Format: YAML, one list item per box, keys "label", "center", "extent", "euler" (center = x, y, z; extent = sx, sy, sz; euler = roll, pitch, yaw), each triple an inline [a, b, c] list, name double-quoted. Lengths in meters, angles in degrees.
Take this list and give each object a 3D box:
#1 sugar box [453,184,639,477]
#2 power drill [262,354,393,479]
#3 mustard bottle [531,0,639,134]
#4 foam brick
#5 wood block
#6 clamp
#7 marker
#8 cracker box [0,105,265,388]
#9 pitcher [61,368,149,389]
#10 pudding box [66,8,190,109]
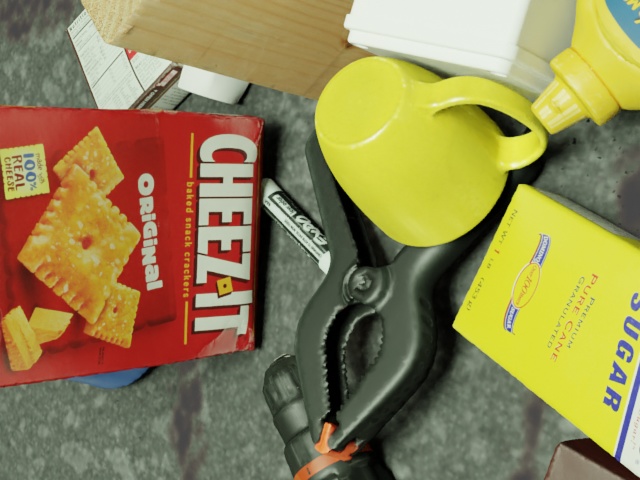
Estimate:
- label: "sugar box"
  center: [0.147, 0.047, 0.529]
  extent: [0.176, 0.048, 0.093]
  euler: [40, 112, 54]
- label: "power drill"
  center: [-0.030, 0.191, 0.680]
  extent: [0.188, 0.057, 0.184]
  euler: [-43, 61, 28]
- label: "mustard bottle"
  center: [0.182, -0.117, 0.508]
  extent: [0.192, 0.058, 0.096]
  euler: [-39, 75, 13]
- label: "foam brick"
  center: [0.154, 0.141, 0.539]
  extent: [0.078, 0.051, 0.053]
  euler: [26, 101, 38]
- label: "wood block"
  center: [-0.037, -0.152, 0.624]
  extent: [0.091, 0.205, 0.090]
  euler: [-45, 60, 27]
- label: "clamp"
  center: [0.043, 0.026, 0.629]
  extent: [0.165, 0.036, 0.210]
  euler: [-1, 71, 37]
- label: "marker"
  center: [-0.005, 0.001, 0.703]
  extent: [0.121, 0.020, 0.020]
  euler: [46, 113, 33]
- label: "cracker box"
  center: [-0.136, -0.001, 0.669]
  extent: [0.072, 0.213, 0.164]
  euler: [10, 100, 47]
- label: "pitcher"
  center: [-0.221, 0.019, 0.734]
  extent: [0.145, 0.242, 0.149]
  euler: [7, 84, 42]
- label: "pudding box"
  center: [-0.142, -0.146, 0.817]
  extent: [0.090, 0.039, 0.113]
  euler: [-40, 60, 30]
